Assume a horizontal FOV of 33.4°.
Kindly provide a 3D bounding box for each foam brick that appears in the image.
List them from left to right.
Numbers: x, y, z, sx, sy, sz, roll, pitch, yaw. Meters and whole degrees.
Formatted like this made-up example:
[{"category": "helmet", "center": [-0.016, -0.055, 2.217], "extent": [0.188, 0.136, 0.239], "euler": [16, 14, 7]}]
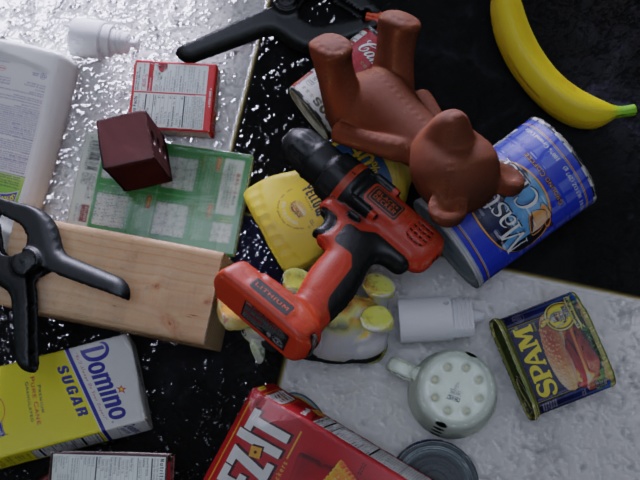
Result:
[{"category": "foam brick", "center": [-0.182, -0.087, 1.053], "extent": [0.051, 0.078, 0.053], "euler": [-12, 76, 3]}]

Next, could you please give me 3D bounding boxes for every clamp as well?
[{"category": "clamp", "center": [-0.268, 0.034, 0.978], "extent": [0.171, 0.039, 0.120], "euler": [42, 79, 17]}, {"category": "clamp", "center": [-0.037, -0.255, 1.107], "extent": [0.210, 0.036, 0.164], "euler": [5, 80, 4]}]

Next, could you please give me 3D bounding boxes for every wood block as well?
[{"category": "wood block", "center": [-0.194, 0.043, 1.037], "extent": [0.206, 0.091, 0.090], "euler": [10, 80, 7]}]

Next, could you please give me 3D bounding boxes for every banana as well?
[{"category": "banana", "center": [0.226, -0.177, 1.074], "extent": [0.069, 0.037, 0.198], "euler": [-37, 79, -21]}]

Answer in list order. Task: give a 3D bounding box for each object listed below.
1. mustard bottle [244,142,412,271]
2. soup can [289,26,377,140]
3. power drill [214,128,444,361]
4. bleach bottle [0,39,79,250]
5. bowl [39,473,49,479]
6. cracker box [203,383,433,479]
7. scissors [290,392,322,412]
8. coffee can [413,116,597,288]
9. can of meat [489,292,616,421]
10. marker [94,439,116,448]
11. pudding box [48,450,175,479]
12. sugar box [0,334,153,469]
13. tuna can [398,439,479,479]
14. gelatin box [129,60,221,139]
[{"category": "mustard bottle", "center": [0.028, -0.050, 1.052], "extent": [0.191, 0.058, 0.096], "euler": [-28, 75, -1]}, {"category": "soup can", "center": [0.028, -0.156, 1.068], "extent": [0.102, 0.068, 0.068], "euler": [-38, 79, -3]}, {"category": "power drill", "center": [-0.006, 0.001, 0.960], "extent": [0.184, 0.057, 0.187], "euler": [40, 64, 12]}, {"category": "bleach bottle", "center": [-0.324, -0.073, 1.085], "extent": [0.102, 0.068, 0.251], "euler": [13, 83, 9]}, {"category": "bowl", "center": [-0.213, 0.292, 1.008], "extent": [0.162, 0.055, 0.162], "euler": [-1, 79, 4]}, {"category": "cracker box", "center": [-0.003, 0.254, 0.967], "extent": [0.214, 0.072, 0.164], "euler": [29, 93, 15]}, {"category": "scissors", "center": [-0.005, 0.246, 1.020], "extent": [0.096, 0.016, 0.202], "euler": [-24, 78, 1]}, {"category": "coffee can", "center": [0.175, -0.036, 1.014], "extent": [0.140, 0.103, 0.103], "euler": [-36, 79, -3]}, {"category": "can of meat", "center": [0.219, 0.108, 1.008], "extent": [0.084, 0.057, 0.102], "euler": [-21, 79, -2]}, {"category": "marker", "center": [-0.260, 0.187, 1.050], "extent": [0.121, 0.020, 0.020], "euler": [7, 80, 6]}, {"category": "pudding box", "center": [-0.190, 0.237, 0.969], "extent": [0.113, 0.039, 0.090], "euler": [2, 78, 2]}, {"category": "sugar box", "center": [-0.257, 0.158, 1.027], "extent": [0.176, 0.048, 0.093], "euler": [-16, 66, -3]}, {"category": "tuna can", "center": [0.107, 0.231, 1.004], "extent": [0.086, 0.034, 0.086], "euler": [-1, 79, 5]}, {"category": "gelatin box", "center": [-0.150, -0.145, 1.100], "extent": [0.089, 0.030, 0.073], "euler": [4, 81, 5]}]
